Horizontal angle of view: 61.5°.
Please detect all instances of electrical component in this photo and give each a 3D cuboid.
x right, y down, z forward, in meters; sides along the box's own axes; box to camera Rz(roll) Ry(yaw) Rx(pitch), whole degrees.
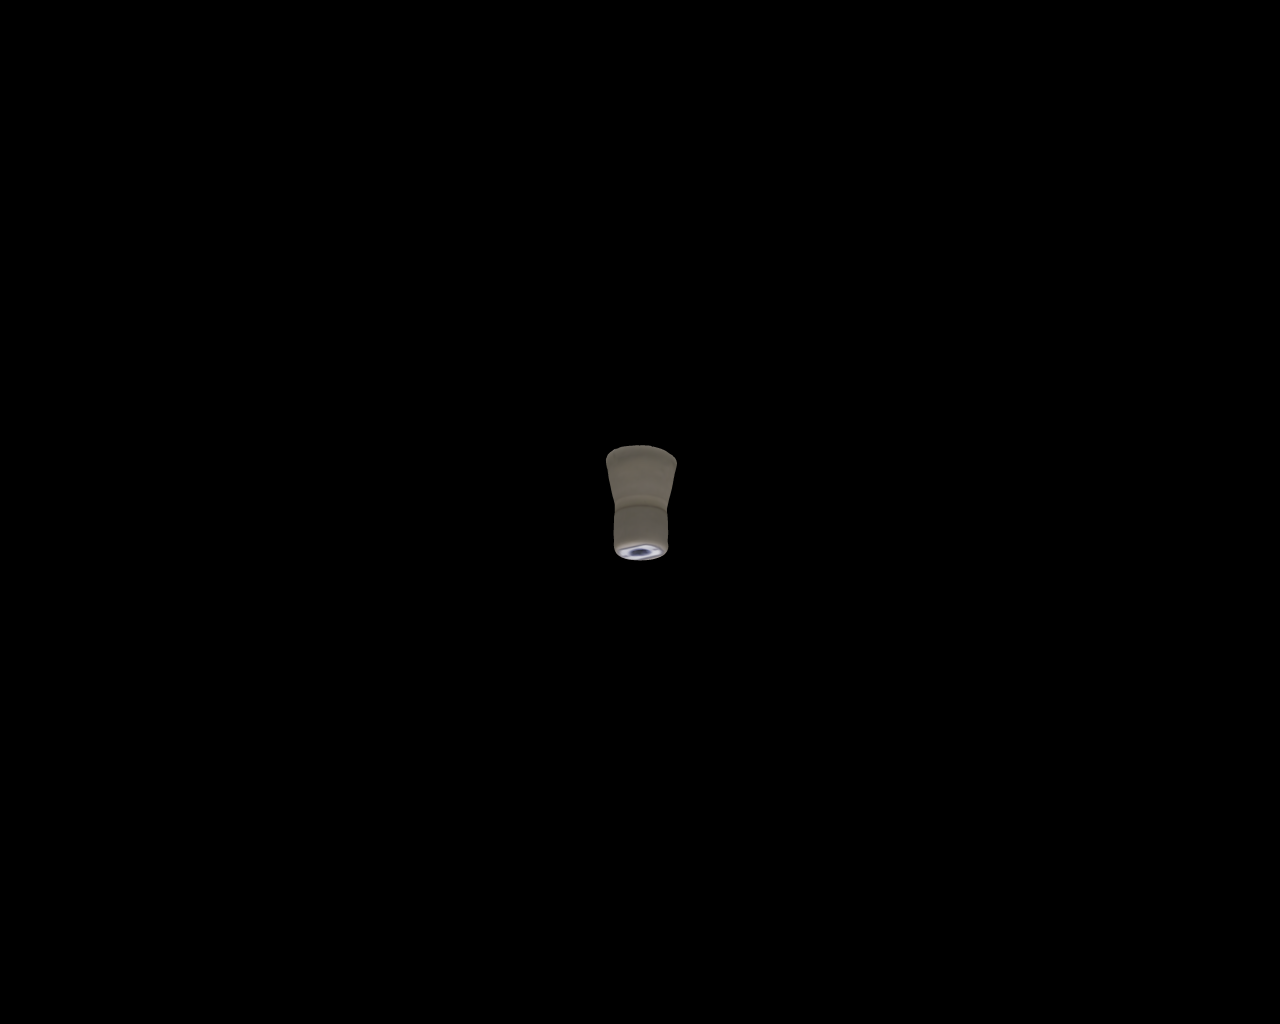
[{"bbox_3d":[0.001,-0.003,0.650,0.044,0.065,0.044,0,-24,0],"label":"electrical component"}]
